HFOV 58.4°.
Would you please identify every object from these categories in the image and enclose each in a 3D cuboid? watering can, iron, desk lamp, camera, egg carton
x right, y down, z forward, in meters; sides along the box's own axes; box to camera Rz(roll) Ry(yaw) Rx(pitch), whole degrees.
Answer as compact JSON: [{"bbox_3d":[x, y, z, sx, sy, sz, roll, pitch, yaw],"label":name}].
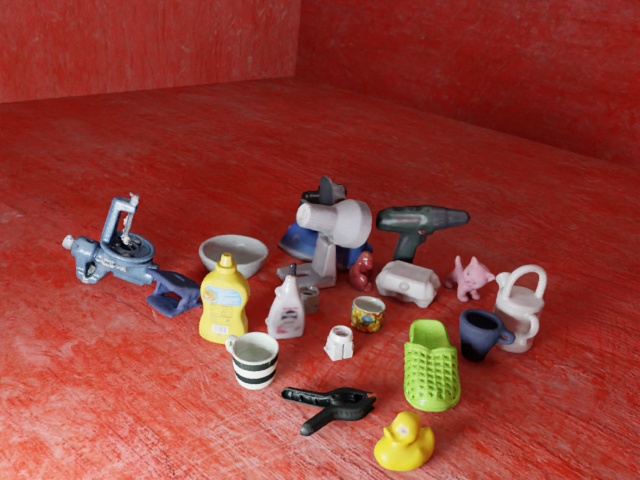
[{"bbox_3d":[0.431,0.136,1.253,0.101,0.194,0.172,-9,30,-29],"label":"watering can"},{"bbox_3d":[0.012,-0.015,1.518,0.257,0.141,0.119,13,26,12],"label":"iron"},{"bbox_3d":[0.013,0.005,1.393,0.204,0.213,0.117,-8,30,-28],"label":"desk lamp"},{"bbox_3d":[0.009,-0.137,1.815,0.137,0.101,0.143,0,27,-15],"label":"camera"},{"bbox_3d":[0.215,0.106,1.402,0.150,0.069,0.107,16,27,18],"label":"egg carton"}]

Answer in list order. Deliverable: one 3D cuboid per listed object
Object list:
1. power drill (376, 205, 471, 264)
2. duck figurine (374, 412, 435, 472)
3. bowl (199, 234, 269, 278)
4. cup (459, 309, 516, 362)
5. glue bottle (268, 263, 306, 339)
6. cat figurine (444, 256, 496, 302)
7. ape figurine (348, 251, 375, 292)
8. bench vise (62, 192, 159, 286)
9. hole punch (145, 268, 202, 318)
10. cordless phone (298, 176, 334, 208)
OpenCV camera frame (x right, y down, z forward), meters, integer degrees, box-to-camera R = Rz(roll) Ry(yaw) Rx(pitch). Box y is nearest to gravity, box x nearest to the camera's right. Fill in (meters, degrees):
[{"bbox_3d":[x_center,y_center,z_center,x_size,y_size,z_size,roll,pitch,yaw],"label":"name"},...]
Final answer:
[{"bbox_3d":[0.250,0.003,1.463,0.229,0.208,0.075,10,26,6],"label":"power drill"},{"bbox_3d":[0.142,0.317,0.931,0.105,0.086,0.077,-6,28,-24],"label":"duck figurine"},{"bbox_3d":[-0.211,0.053,1.397,0.167,0.075,0.167,6,26,-3],"label":"bowl"},{"bbox_3d":[0.342,0.209,1.194,0.117,0.095,0.092,20,29,26],"label":"cup"},{"bbox_3d":[-0.064,0.123,1.177,0.078,0.173,0.037,-4,28,-21],"label":"glue bottle"},{"bbox_3d":[0.373,0.087,1.427,0.067,0.118,0.127,-5,28,-23],"label":"cat figurine"},{"bbox_3d":[0.110,0.072,1.421,0.075,0.092,0.078,27,32,36],"label":"ape figurine"},{"bbox_3d":[-0.467,0.000,1.274,0.208,0.220,0.121,-2,27,-18],"label":"bench vise"},{"bbox_3d":[-0.318,0.101,1.252,0.108,0.091,0.101,25,31,33],"label":"hole punch"},{"bbox_3d":[0.000,-0.109,1.657,0.094,0.185,0.147,-10,31,-32],"label":"cordless phone"}]
